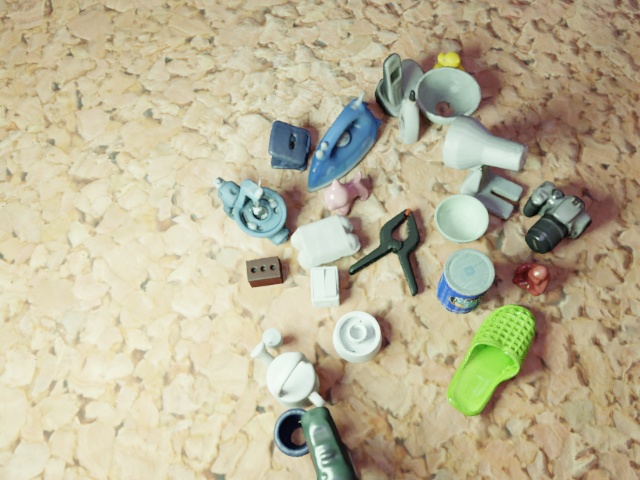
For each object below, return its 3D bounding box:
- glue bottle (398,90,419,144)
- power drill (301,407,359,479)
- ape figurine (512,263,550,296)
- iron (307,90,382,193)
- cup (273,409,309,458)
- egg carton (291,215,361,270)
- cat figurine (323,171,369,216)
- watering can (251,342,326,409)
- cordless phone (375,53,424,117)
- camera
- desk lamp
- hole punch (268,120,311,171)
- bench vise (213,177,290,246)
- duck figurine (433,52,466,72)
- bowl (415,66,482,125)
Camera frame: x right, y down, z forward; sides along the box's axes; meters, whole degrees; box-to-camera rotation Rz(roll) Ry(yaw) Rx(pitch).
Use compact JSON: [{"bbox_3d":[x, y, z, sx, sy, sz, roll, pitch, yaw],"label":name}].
[{"bbox_3d":[0.219,-0.310,1.400,0.037,0.173,0.078,-15,66,-3],"label":"glue bottle"},{"bbox_3d":[0.029,0.432,1.067,0.075,0.208,0.229,-21,67,-5],"label":"power drill"},{"bbox_3d":[0.474,0.080,1.259,0.076,0.092,0.077,-12,66,-2],"label":"ape figurine"},{"bbox_3d":[0.045,-0.242,1.398,0.118,0.141,0.258,32,72,16],"label":"iron"},{"bbox_3d":[-0.032,0.384,1.154,0.118,0.095,0.091,-30,68,-10],"label":"cup"},{"bbox_3d":[0.012,0.005,1.331,0.150,0.069,0.107,-20,67,-5],"label":"egg carton"},{"bbox_3d":[0.056,-0.114,1.354,0.128,0.118,0.067,-41,70,-14],"label":"cat figurine"},{"bbox_3d":[-0.064,0.275,1.149,0.172,0.194,0.101,14,68,10],"label":"watering can"},{"bbox_3d":[0.206,-0.413,1.439,0.094,0.185,0.148,37,73,18],"label":"cordless phone"},{"bbox_3d":[0.524,-0.047,1.306,0.137,0.101,0.143,-41,70,-14],"label":"camera"},{"bbox_3d":[0.379,-0.173,1.309,0.203,0.214,0.118,27,71,14],"label":"desk lamp"},{"bbox_3d":[-0.074,-0.238,1.430,0.101,0.091,0.108,5,67,6],"label":"hole punch"},{"bbox_3d":[-0.171,-0.082,1.297,0.207,0.220,0.121,18,69,11],"label":"bench vise"},{"bbox_3d":[0.347,-0.452,1.502,0.104,0.086,0.077,38,74,18],"label":"duck figurine"},{"bbox_3d":[0.323,-0.356,1.468,0.167,0.075,0.167,-1,66,3],"label":"bowl"}]
